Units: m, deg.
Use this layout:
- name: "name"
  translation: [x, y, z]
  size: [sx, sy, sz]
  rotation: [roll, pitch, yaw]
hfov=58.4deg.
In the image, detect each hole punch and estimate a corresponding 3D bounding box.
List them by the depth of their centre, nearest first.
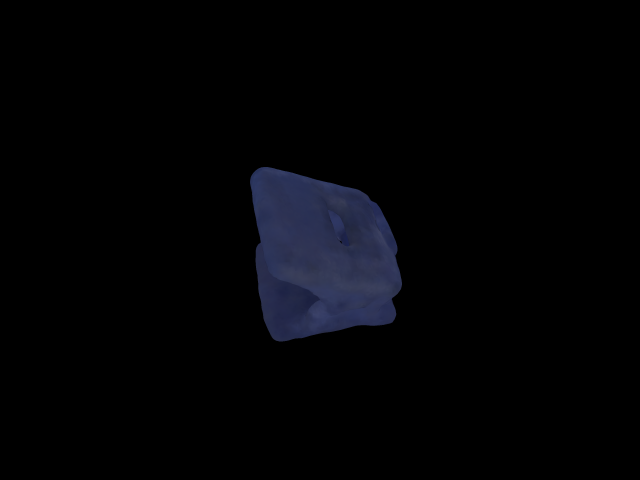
- name: "hole punch"
  translation: [0.004, 0.001, 0.400]
  size: [0.101, 0.091, 0.108]
  rotation: [-9, 46, -8]
